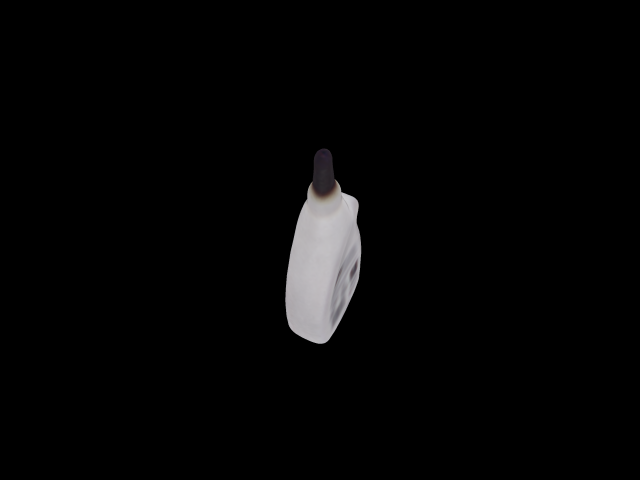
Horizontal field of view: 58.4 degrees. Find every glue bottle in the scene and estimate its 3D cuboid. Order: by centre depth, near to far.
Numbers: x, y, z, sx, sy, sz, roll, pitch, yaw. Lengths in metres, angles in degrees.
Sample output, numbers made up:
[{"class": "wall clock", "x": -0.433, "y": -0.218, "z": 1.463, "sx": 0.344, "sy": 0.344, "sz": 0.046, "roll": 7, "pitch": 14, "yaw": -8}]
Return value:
[{"class": "glue bottle", "x": 0.004, "y": 0.001, "z": 0.400, "sx": 0.037, "sy": 0.173, "sz": 0.078, "roll": 21, "pitch": 56, "yaw": 16}]
